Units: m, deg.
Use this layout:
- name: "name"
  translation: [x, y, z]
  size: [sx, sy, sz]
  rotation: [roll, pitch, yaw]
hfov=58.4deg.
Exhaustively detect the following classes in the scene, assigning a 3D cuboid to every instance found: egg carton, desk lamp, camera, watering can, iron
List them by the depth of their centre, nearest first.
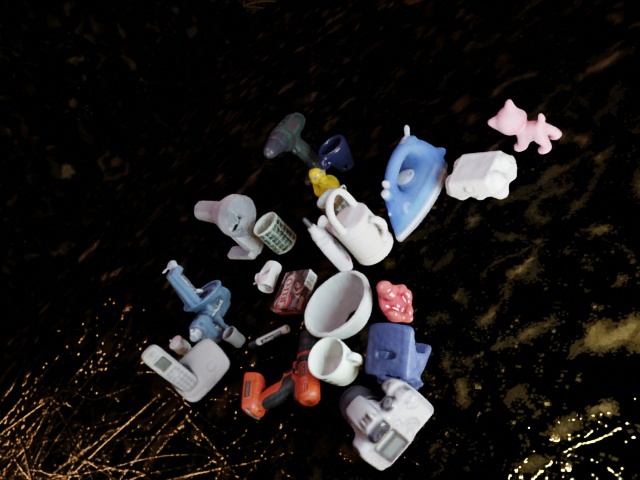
- name: "camera"
  translation: [0.095, 0.294, 0.991]
  size: [0.143, 0.101, 0.136]
  rotation: [-48, 32, -6]
- name: "egg carton"
  translation: [0.345, -0.136, 1.238]
  size: [0.149, 0.070, 0.107]
  rotation: [1, 53, 49]
- name: "watering can"
  translation: [0.069, -0.035, 1.311]
  size: [0.172, 0.195, 0.101]
  rotation: [-25, 37, 28]
- name: "iron"
  translation: [0.198, -0.139, 1.338]
  size: [0.118, 0.142, 0.258]
  rotation: [-5, 49, 45]
- name: "desk lamp"
  translation: [-0.251, -0.039, 1.654]
  size: [0.202, 0.214, 0.118]
  rotation: [-3, 50, 46]

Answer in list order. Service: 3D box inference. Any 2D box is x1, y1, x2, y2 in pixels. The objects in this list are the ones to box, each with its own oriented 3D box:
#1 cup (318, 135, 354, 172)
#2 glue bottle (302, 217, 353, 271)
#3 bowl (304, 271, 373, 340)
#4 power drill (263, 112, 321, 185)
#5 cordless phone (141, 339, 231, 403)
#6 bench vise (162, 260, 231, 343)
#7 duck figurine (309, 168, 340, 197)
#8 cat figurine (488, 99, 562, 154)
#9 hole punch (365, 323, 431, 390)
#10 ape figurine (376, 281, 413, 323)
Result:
- name: "cup"
  translation: [0.050, -0.231, 1.652]
  size: [0.091, 0.095, 0.118]
  rotation: [-2, 51, 47]
- name: "glue bottle"
  translation: [0.012, 0.005, 1.348]
  size: [0.037, 0.174, 0.078]
  rotation: [-37, 33, 10]
- name: "bowl"
  translation: [0.052, 0.152, 1.226]
  size: [0.167, 0.075, 0.167]
  rotation: [-29, 35, 23]
- name: "power drill"
  translation: [-0.069, -0.268, 1.719]
  size: [0.075, 0.209, 0.229]
  rotation: [-19, 40, 34]
- name: "cordless phone"
  translation: [-0.322, 0.290, 1.380]
  size: [0.147, 0.185, 0.093]
  rotation: [-47, 32, -5]
- name: "bench vise"
  translation: [-0.317, 0.157, 1.494]
  size: [0.121, 0.220, 0.207]
  rotation: [-39, 32, 9]
- name: "duck figurine"
  translation: [0.001, -0.173, 1.648]
  size: [0.077, 0.086, 0.104]
  rotation: [-48, 32, -6]
- name: "cat figurine"
  translation: [0.432, -0.249, 1.226]
  size: [0.067, 0.118, 0.127]
  rotation: [-53, 33, -14]
- name: "hole punch"
  translation: [0.135, 0.213, 1.049]
  size: [0.108, 0.091, 0.101]
  rotation: [-4, 49, 46]
- name: "ape figurine"
  translation: [0.144, 0.117, 1.148]
  size: [0.078, 0.092, 0.075]
  rotation: [-53, 33, -13]
